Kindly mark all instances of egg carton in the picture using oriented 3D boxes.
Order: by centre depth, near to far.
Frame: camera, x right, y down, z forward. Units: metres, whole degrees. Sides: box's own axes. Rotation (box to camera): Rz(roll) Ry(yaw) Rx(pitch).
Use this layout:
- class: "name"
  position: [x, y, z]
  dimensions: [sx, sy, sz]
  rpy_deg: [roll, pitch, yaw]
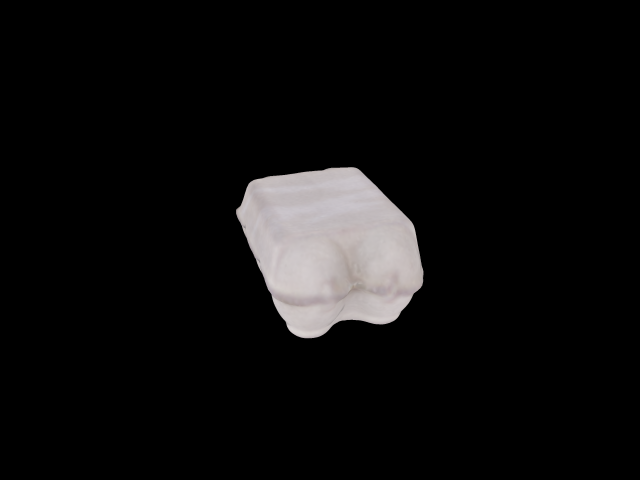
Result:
- class: "egg carton"
  position: [0.004, 0.001, 0.400]
  dimensions: [0.107, 0.069, 0.150]
  rpy_deg: [-9, 30, -16]
